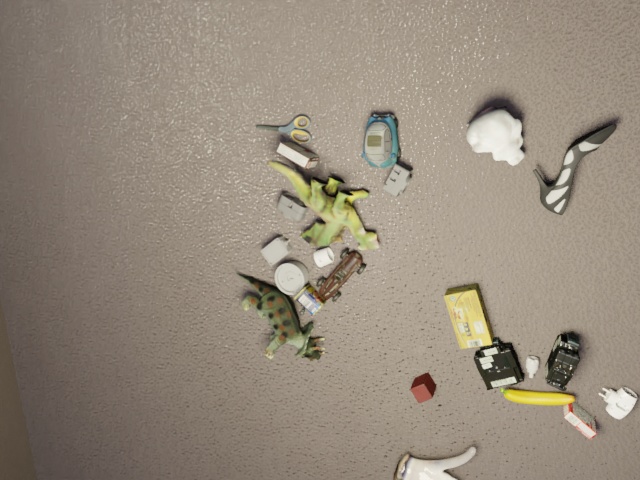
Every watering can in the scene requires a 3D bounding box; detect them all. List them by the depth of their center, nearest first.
[{"bbox_3d":[0.352,0.753,1.629,0.225,0.105,0.343,20,108,20],"label":"watering can"}]

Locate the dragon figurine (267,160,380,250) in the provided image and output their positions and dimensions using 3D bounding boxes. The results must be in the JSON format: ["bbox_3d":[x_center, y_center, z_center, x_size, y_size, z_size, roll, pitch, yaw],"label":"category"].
[{"bbox_3d":[0.005,-0.080,1.595,0.411,0.124,0.238,22,116,7],"label":"dragon figurine"}]

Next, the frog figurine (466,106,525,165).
[{"bbox_3d":[0.470,-0.267,1.363,0.137,0.122,0.161,-25,79,7],"label":"frog figurine"}]
